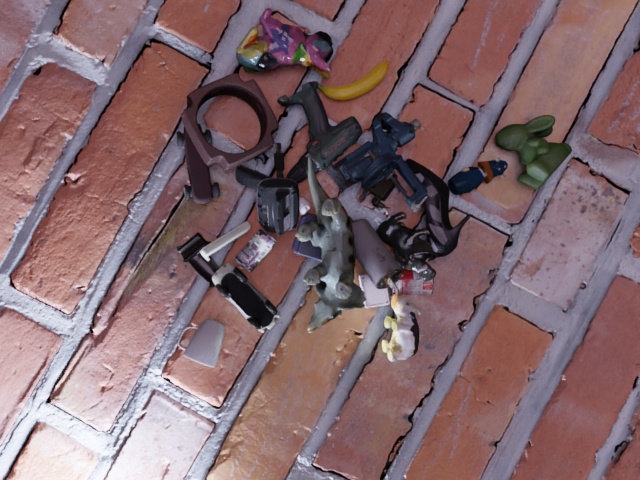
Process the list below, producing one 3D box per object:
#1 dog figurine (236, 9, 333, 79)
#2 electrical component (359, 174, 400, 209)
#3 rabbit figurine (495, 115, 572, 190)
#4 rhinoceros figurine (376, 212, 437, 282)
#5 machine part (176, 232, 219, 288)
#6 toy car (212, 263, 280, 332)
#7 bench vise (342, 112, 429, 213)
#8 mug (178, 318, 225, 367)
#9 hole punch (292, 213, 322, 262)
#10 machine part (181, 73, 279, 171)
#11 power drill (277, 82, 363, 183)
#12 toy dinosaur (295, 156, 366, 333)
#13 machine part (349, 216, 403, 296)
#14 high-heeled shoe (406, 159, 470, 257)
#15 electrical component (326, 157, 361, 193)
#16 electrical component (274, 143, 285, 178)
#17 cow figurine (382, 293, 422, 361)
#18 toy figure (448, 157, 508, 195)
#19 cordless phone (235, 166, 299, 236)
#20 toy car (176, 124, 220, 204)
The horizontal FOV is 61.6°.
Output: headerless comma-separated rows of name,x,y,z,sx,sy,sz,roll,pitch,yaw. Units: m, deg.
dog figurine,-0.075,-0.458,1.337,0.219,0.108,0.191,36,89,0
electrical component,0.158,-0.127,1.367,0.078,0.045,0.102,29,85,28
rabbit figurine,0.528,-0.237,1.340,0.170,0.121,0.159,41,95,15
rhinoceros figurine,0.217,0.018,1.314,0.112,0.073,0.190,-35,64,-14
machine part,-0.294,0.054,1.356,0.084,0.039,0.139,-35,88,-7
toy car,-0.183,0.144,1.335,0.073,0.056,0.201,-43,104,-8
bench vise,0.183,-0.177,1.292,0.224,0.128,0.240,-33,79,-13
mug,-0.290,0.246,1.335,0.110,0.080,0.107,23,77,6
hole punch,-0.003,-0.004,1.339,0.116,0.092,0.142,14,85,-4
machine part,-0.221,-0.286,1.319,0.201,0.087,0.201,-30,94,-18
power drill,-0.027,-0.275,1.347,0.232,0.086,0.207,-29,85,7
toy dinosaur,0.031,0.016,1.252,0.131,0.192,0.404,-1,90,14
machine part,0.126,0.033,1.304,0.079,0.079,0.243,-29,58,-2
high-heeled shoe,0.270,-0.079,1.368,0.249,0.086,0.145,51,120,18
electrical component,0.085,-0.182,1.360,0.119,0.048,0.075,-37,90,-19
electrical component,-0.103,-0.197,1.349,0.021,0.063,0.093,-6,104,-8
cow figurine,0.213,0.212,1.330,0.098,0.068,0.167,1,106,-18
toy figure,0.401,-0.165,1.362,0.154,0.064,0.058,-25,52,-6
cordless phone,-0.143,-0.102,1.345,0.184,0.146,0.089,25,44,27
toy car,-0.309,-0.191,1.354,0.089,0.053,0.202,-10,88,-16
